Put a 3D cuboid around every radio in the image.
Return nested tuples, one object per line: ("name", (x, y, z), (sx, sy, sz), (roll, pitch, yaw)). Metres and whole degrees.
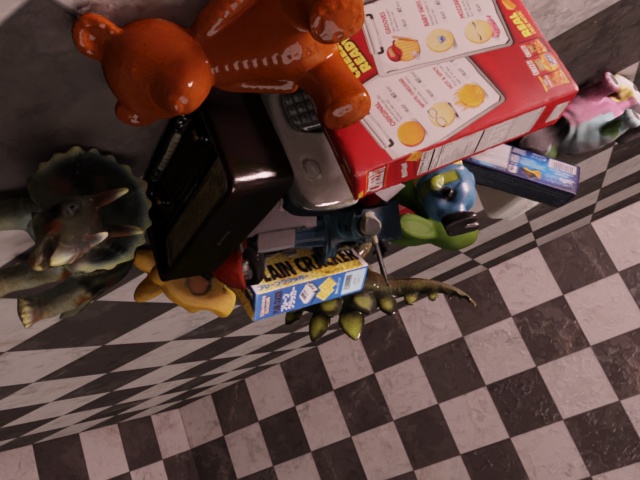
("radio", (-0.126, -0.057, 0.584), (0.073, 0.131, 0.229), (-8, 159, -38))

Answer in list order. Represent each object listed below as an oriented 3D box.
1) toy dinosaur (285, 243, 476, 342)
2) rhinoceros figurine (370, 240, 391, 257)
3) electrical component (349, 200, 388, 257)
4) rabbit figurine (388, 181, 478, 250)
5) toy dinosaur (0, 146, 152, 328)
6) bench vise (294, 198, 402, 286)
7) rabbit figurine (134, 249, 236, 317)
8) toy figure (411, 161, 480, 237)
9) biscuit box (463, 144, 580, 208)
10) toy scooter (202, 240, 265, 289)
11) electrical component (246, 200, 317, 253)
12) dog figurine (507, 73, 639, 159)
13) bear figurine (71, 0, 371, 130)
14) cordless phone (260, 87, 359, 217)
("toy dinosaur", (0.053, 0.095, 1.022), (0.472, 0.199, 0.104), (-10, 130, 23))
("rhinoceros figurine", (0.124, -0.013, 1.138), (0.190, 0.073, 0.112), (-18, 164, -12))
("electrical component", (0.073, -0.016, 0.984), (0.048, 0.119, 0.075), (-23, 167, -18))
("rabbit figurine", (0.182, -0.053, 0.878), (0.159, 0.170, 0.121), (-30, 167, -15))
("toy dinosaur", (-0.288, 0.014, 0.651), (0.192, 0.131, 0.404), (-17, 169, -15))
("bench vise", (-0.003, -0.013, 0.831), (0.241, 0.128, 0.224), (-8, -164, -12))
("rabbit figurine", (-0.216, 0.061, 0.863), (0.162, 0.121, 0.173), (-5, -175, -17))
("toy figure", (0.168, -0.091, 0.767), (0.089, 0.180, 0.082), (-6, 151, -9))
("biscuit box", (0.332, -0.117, 0.916), (0.203, 0.059, 0.062), (18, 158, 1))
("toy scooter", (-0.149, -0.008, 0.743), (0.135, 0.075, 0.183), (-4, 121, -1))
("electrical component", (-0.061, -0.053, 0.677), (0.115, 0.134, 0.058), (-10, -159, -34))
("dog figurine", (0.444, -0.189, 0.947), (0.191, 0.108, 0.219), (-8, 163, -45))
("bear figurine", (-0.075, -0.137, 0.419), (0.196, 0.132, 0.120), (-23, 143, -12))
("cordless phone", (0.032, -0.112, 0.581), (0.184, 0.146, 0.088), (-20, 170, 0))
